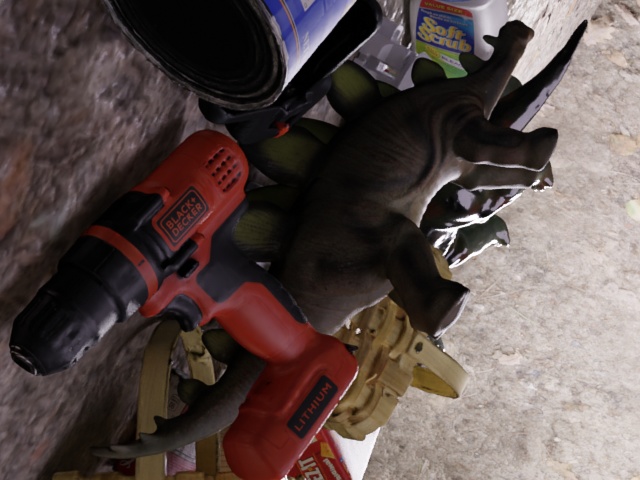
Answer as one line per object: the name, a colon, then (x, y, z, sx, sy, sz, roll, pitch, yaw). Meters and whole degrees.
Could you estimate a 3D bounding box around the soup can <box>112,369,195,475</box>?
soup can: (-0.127, 0.174, 0.939, 0.102, 0.068, 0.068, -59, 169, -4)

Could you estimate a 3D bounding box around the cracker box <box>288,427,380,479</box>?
cracker box: (-0.012, 0.168, 1.114, 0.072, 0.164, 0.213, -27, -175, 13)

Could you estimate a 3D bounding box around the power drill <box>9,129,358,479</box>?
power drill: (-0.069, 0.055, 0.628, 0.057, 0.187, 0.184, -2, -140, 49)

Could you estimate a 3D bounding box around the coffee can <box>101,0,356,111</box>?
coffee can: (-0.020, -0.143, 0.478, 0.140, 0.103, 0.103, -54, 168, -25)

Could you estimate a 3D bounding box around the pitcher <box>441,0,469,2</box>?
pitcher: (0.085, -0.241, 0.660, 0.149, 0.145, 0.242, -47, 173, 3)

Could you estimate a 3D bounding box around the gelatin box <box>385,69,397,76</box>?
gelatin box: (0.055, -0.112, 1.027, 0.073, 0.030, 0.089, -52, 160, -63)

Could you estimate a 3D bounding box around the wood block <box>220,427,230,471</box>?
wood block: (-0.125, 0.277, 1.081, 0.206, 0.090, 0.091, 111, -26, -43)

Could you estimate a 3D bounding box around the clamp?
clamp: (-0.016, -0.102, 0.675, 0.120, 0.039, 0.171, -27, 180, -1)

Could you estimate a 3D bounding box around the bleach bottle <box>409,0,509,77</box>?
bleach bottle: (0.120, -0.215, 0.964, 0.068, 0.103, 0.250, -57, 163, -7)
